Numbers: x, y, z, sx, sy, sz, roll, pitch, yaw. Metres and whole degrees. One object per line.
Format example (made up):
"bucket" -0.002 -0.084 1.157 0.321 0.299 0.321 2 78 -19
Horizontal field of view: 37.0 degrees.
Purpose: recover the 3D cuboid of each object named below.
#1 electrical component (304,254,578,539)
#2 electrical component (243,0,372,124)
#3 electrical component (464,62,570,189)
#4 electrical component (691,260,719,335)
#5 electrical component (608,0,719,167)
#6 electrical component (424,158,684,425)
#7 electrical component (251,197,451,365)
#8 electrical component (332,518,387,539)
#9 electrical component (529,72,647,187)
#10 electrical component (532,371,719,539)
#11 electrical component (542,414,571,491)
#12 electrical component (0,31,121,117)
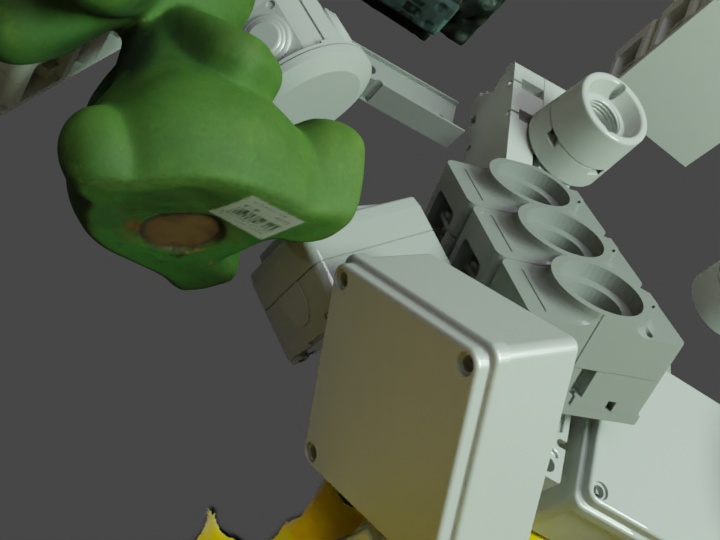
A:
"electrical component" 0.031 0.060 0.479 0.056 0.108 0.109 -4 23 -35
"electrical component" -0.038 -0.109 0.592 0.080 0.080 0.051 -16 68 -38
"electrical component" 0.104 -0.076 0.684 0.056 0.050 0.089 24 53 -20
"electrical component" 0.262 0.015 0.736 0.055 0.047 0.055 16 56 -25
"electrical component" 0.258 -0.155 0.763 0.089 0.150 0.061 36 51 -10
"electrical component" 0.097 0.005 0.580 0.089 0.061 0.150 11 31 -22
"electrical component" 0.000 0.000 0.565 0.096 0.062 0.061 -16 74 -38
"electrical component" 0.038 0.156 0.508 0.100 0.048 0.099 -8 68 -36
"electrical component" 0.138 -0.085 0.644 0.055 0.047 0.055 16 58 -26
"electrical component" 0.157 0.113 0.605 0.109 0.056 0.108 31 51 -15
"electrical component" 0.076 0.093 0.565 0.048 0.055 0.066 31 51 -15
"electrical component" -0.199 -0.184 0.543 0.186 0.060 0.105 47 49 -1
